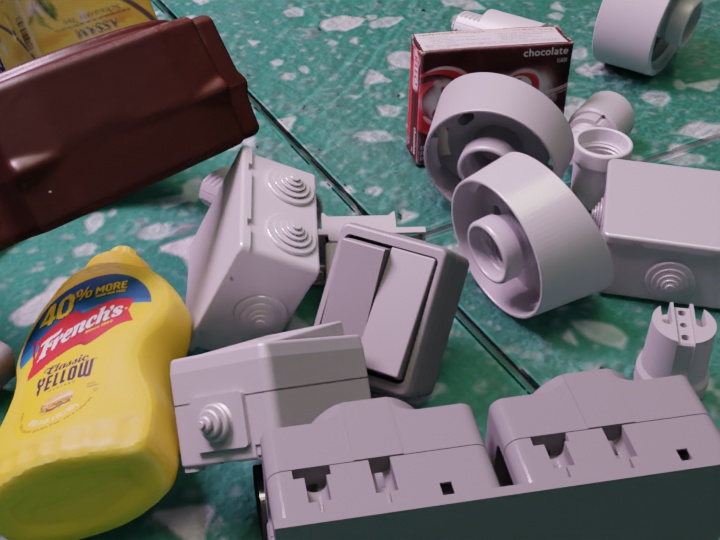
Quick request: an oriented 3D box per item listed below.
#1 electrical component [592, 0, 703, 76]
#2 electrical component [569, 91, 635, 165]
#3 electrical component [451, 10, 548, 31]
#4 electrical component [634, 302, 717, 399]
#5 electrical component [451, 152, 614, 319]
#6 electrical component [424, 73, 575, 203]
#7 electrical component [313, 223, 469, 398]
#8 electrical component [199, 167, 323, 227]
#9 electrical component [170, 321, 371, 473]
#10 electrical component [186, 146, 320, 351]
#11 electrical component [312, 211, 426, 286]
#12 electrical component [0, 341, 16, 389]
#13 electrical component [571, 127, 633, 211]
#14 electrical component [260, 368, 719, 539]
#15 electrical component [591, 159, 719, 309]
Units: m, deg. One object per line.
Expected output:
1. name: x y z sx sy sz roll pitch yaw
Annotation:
1. electrical component: 0.242 -0.210 0.875 0.060 0.108 0.108 29 46 23
2. electrical component: 0.170 -0.100 0.783 0.040 0.040 0.078 23 44 26
3. electrical component: 0.114 -0.195 0.902 0.081 0.043 0.043 23 44 26
4. electrical component: 0.175 0.046 0.593 0.040 0.046 0.040 0 38 0
5. electrical component: 0.101 -0.021 0.641 0.064 0.099 0.099 -25 44 -20
6. electrical component: 0.092 -0.083 0.720 0.099 0.099 0.064 13 46 15
7. electrical component: 0.012 0.028 0.580 0.062 0.096 0.061 16 0 19
8. electrical component: -0.069 -0.045 0.709 0.081 0.043 0.043 25 44 29
9. electrical component: -0.045 0.060 0.516 0.062 0.061 0.096 -13 -8 33
10. electrical component: -0.062 -0.007 0.614 0.048 0.099 0.099 17 41 -20
11. electrical component: 0.000 0.000 0.654 0.081 0.042 0.063 -2 40 -1
12. electrical component: -0.235 0.051 0.574 0.078 0.058 0.057 24 43 13
13. electrical component: 0.164 -0.069 0.738 0.040 0.046 0.040 0 38 0
14. electrical component: 0.054 0.108 0.465 0.186 0.105 0.060 -6 39 -8
15. electrical component: 0.196 -0.023 0.678 0.100 0.048 0.099 8 39 10
